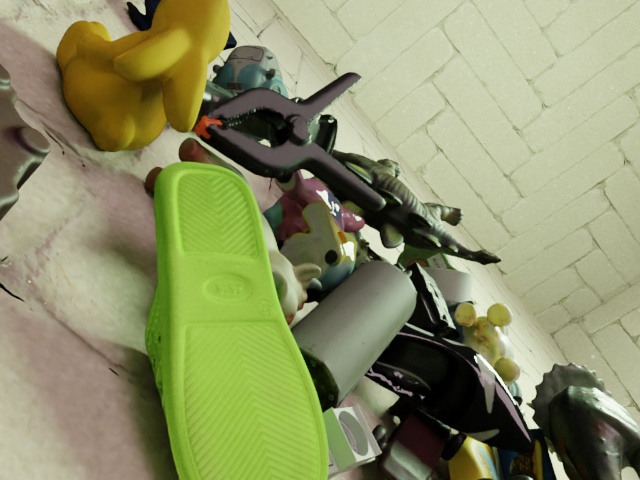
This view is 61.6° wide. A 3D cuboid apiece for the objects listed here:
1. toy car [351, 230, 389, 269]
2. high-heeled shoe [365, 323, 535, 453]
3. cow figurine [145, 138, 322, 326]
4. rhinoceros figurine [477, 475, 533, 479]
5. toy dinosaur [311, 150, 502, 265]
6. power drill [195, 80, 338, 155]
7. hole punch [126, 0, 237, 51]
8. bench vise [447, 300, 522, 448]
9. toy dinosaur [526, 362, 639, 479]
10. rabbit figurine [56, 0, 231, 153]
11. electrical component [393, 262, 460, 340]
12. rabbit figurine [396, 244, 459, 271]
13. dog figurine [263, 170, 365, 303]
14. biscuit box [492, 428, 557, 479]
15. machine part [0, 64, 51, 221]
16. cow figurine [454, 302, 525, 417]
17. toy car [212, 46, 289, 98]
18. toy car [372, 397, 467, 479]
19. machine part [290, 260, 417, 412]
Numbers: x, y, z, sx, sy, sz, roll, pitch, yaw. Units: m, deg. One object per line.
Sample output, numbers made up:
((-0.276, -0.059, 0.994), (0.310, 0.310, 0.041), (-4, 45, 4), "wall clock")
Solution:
((0.066, 0.024, 0.863), (0.201, 0.056, 0.073), (50, 17, -8), "toy car")
((0.102, 0.142, 0.572), (0.249, 0.086, 0.145), (32, 11, 37), "high-heeled shoe")
((-0.077, 0.005, 0.506), (0.127, 0.085, 0.195), (25, 28, -51), "cow figurine")
((0.151, 0.277, 0.458), (0.112, 0.073, 0.190), (42, 38, 3), "rhinoceros figurine")
((0.076, -0.083, 0.866), (0.472, 0.105, 0.198), (31, 16, 17), "toy dinosaur")
((-0.080, -0.152, 0.689), (0.208, 0.086, 0.232), (29, 9, 32), "power drill")
((-0.201, -0.312, 0.807), (0.142, 0.092, 0.116), (56, 21, 2), "hole punch")
((0.230, 0.222, 0.806), (0.224, 0.129, 0.240), (-101, 170, -73), "bench vise")
((0.332, 0.239, 0.649), (0.192, 0.131, 0.404), (52, 8, 27), "toy dinosaur")
((-0.155, -0.170, 0.498), (0.121, 0.173, 0.162), (45, 14, -34), "rabbit figurine")
((0.110, 0.098, 0.735), (0.058, 0.115, 0.134), (43, 19, -40), "electrical component")
((0.199, 0.089, 1.036), (0.159, 0.121, 0.170), (59, -1, 44), "rabbit figurine")
((-0.001, -0.002, 0.670), (0.192, 0.108, 0.219), (59, 16, 22), "dog figurine")
((0.254, 0.328, 0.625), (0.059, 0.063, 0.203), (74, 11, -46), "biscuit box")
((-0.238, -0.068, 0.282), (0.179, 0.056, 0.179), (44, 20, -21), "machine part")
((0.207, 0.165, 0.652), (0.098, 0.068, 0.167), (54, 32, -58), "cow figurine")
((-0.101, -0.252, 0.849), (0.109, 0.102, 0.161), (10, 11, 15), "toy car")
((0.099, 0.219, 0.567), (0.089, 0.053, 0.202), (40, 15, 15), "toy car")
((0.025, 0.087, 0.506), (0.079, 0.079, 0.243), (52, 41, 0), "machine part")
